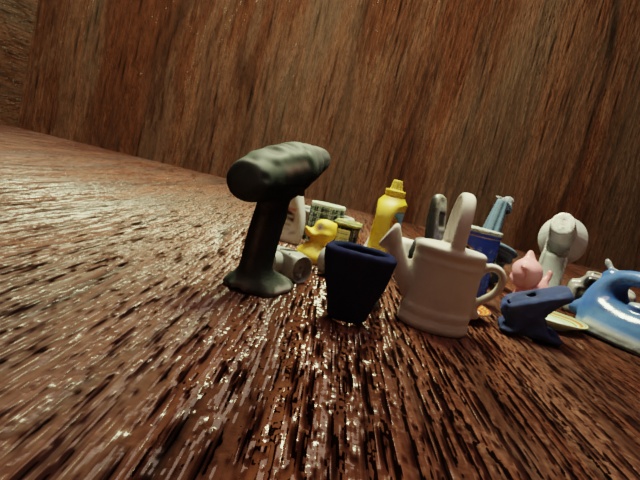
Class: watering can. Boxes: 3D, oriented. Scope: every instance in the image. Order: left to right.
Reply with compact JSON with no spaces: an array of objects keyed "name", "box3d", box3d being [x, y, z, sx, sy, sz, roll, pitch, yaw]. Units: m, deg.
[{"name":"watering can","box3d":[0.171,0.027,0.796,0.173,0.194,0.100,12,7,-16]}]

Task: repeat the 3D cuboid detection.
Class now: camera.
[{"name":"camera","box3d":[0.631,0.125,1.296,0.142,0.101,0.137,17,8,24]}]

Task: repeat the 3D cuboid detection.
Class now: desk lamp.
[{"name":"desk lamp","box3d":[0.578,0.040,1.402,0.117,0.213,0.204,17,8,26]}]

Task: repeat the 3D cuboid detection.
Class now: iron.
[{"name":"iron","box3d":[0.574,0.126,1.005,0.119,0.141,0.257,11,8,-23]}]

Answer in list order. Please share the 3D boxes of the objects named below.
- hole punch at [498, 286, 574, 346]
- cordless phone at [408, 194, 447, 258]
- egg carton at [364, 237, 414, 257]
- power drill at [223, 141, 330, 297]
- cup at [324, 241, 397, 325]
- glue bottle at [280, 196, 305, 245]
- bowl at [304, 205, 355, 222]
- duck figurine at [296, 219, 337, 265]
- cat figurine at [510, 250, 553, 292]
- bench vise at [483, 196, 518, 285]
[{"name":"hole punch","box3d":[0.337,0.107,0.904,0.101,0.091,0.109,15,7,12]},{"name":"cordless phone","box3d":[0.260,-0.003,1.242,0.093,0.185,0.148,18,8,28]},{"name":"egg carton","box3d":[0.166,0.026,1.299,0.107,0.069,0.151,18,8,28]},{"name":"power drill","box3d":[-0.059,-0.035,0.779,0.075,0.208,0.230,16,7,19]},{"name":"cup","box3d":[0.041,0.054,0.733,0.092,0.095,0.117,13,7,-7]},{"name":"glue bottle","box3d":[-0.062,-0.081,1.276,0.078,0.173,0.037,15,7,9]},{"name":"bowl","box3d":[0.001,-0.039,1.468,0.167,0.075,0.167,14,7,-1]},{"name":"duck figurine","box3d":[0.010,0.004,1.105,0.105,0.086,0.077,12,7,-18]},{"name":"cat figurine","box3d":[0.439,0.083,1.188,0.128,0.118,0.067,9,8,-33]},{"name":"bench vise","box3d":[0.404,0.002,1.337,0.121,0.220,0.208,16,7,19]}]
